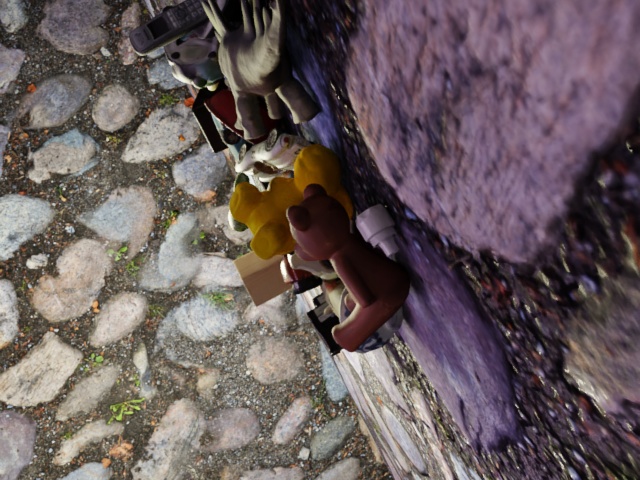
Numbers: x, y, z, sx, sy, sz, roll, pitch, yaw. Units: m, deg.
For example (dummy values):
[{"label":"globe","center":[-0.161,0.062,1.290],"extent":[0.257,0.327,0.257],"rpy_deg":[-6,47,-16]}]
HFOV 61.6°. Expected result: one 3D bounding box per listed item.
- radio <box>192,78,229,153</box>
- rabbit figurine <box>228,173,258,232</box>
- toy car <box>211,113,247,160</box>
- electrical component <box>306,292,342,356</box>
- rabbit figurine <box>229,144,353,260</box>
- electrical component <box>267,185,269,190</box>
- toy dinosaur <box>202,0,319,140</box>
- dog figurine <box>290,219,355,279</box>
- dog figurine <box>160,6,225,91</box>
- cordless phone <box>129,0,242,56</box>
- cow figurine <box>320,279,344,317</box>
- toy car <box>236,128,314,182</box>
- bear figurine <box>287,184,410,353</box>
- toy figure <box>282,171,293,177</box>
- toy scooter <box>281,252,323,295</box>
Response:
[{"label":"radio","center":[-0.256,-0.320,1.367],"extent":[0.230,0.073,0.131],"rpy_deg":[-98,-14,-60]},{"label":"rabbit figurine","center":[-0.157,-0.095,1.338],"extent":[0.159,0.170,0.121],"rpy_deg":[59,170,19]},{"label":"toy car","center":[-0.155,-0.229,1.126],"extent":[0.161,0.103,0.109],"rpy_deg":[59,-176,-48]},{"label":"electrical component","center":[0.039,0.171,1.186],"extent":[0.134,0.115,0.058],"rpy_deg":[57,171,28]},{"label":"rabbit figurine","center":[-0.022,-0.060,0.786],"extent":[0.162,0.173,0.122],"rpy_deg":[7,-141,-42]},{"label":"electrical component","center":[-0.062,-0.100,1.054],"extent":[0.119,0.075,0.047],"rpy_deg":[-112,42,-58]},{"label":"toy dinosaur","center":[-0.088,-0.241,0.721],"extent":[0.198,0.105,0.472],"rpy_deg":[68,166,-19]},{"label":"dog figurine","center":[0.015,0.009,0.954],"extent":[0.190,0.121,0.172],"rpy_deg":[44,-158,-75]},{"label":"dog figurine","center":[-0.203,-0.332,1.013],"extent":[0.219,0.109,0.191],"rpy_deg":[58,-161,-70]},{"label":"cordless phone","center":[-0.234,-0.379,0.871],"extent":[0.146,0.184,0.088],"rpy_deg":[59,176,16]},{"label":"cow figurine","center":[0.057,0.124,1.076],"extent":[0.195,0.085,0.127],"rpy_deg":[47,157,57]},{"label":"toy car","center":[-0.076,-0.136,0.890],"extent":[0.202,0.073,0.056],"rpy_deg":[-4,71,59]},{"label":"bear figurine","center":[0.020,0.031,0.713],"extent":[0.196,0.132,0.120],"rpy_deg":[38,-149,-9]},{"label":"toy figure","center":[-0.050,-0.125,0.976],"extent":[0.155,0.064,0.057],"rpy_deg":[-130,30,-56]},{"label":"toy scooter","center":[-0.044,0.033,1.072],"extent":[0.184,0.075,0.135],"rpy_deg":[-42,-69,-87]}]
